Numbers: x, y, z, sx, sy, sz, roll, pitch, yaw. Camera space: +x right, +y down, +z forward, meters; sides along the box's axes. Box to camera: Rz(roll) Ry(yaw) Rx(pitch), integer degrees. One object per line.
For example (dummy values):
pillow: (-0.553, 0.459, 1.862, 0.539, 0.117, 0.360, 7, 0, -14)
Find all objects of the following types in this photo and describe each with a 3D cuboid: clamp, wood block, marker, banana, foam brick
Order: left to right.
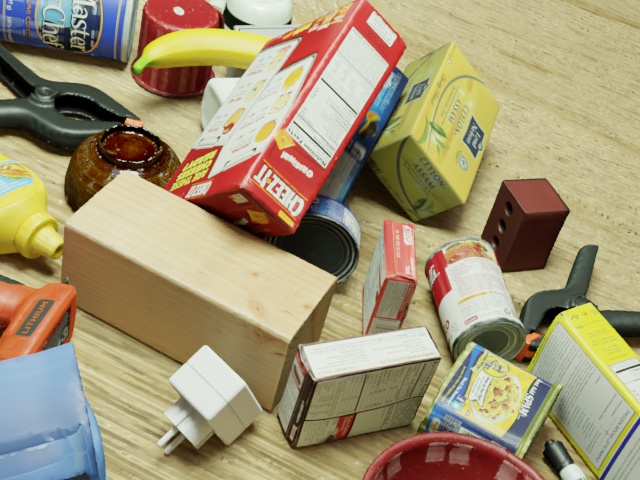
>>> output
clamp: (-0.277, -0.139, 1.060, 0.210, 0.036, 0.164, 12, 40, -7)
wood block: (-0.102, 0.039, 0.878, 0.206, 0.091, 0.090, 26, 42, 12)
banana: (-0.093, -0.184, 1.080, 0.197, 0.037, 0.069, -2, 55, -14)
foam brick: (0.199, -0.015, 1.042, 0.051, 0.078, 0.053, -5, 43, -21)
marker: (0.214, 0.208, 0.844, 0.020, 0.020, 0.121, -10, 47, -27)
clamp: (0.251, 0.075, 0.988, 0.120, 0.039, 0.171, 35, 50, 28)

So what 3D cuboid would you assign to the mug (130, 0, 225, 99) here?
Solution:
mug: (-0.145, -0.216, 1.152, 0.093, 0.082, 0.117, 37, 45, 23)

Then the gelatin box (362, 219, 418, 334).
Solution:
gelatin box: (0.060, 0.039, 0.929, 0.030, 0.089, 0.073, 10, 41, -7)

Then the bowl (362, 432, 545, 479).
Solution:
bowl: (0.099, 0.218, 0.768, 0.162, 0.055, 0.162, 9, 42, -8)

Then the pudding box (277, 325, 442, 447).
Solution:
pudding box: (0.030, 0.114, 0.836, 0.113, 0.090, 0.039, -8, 47, -24)

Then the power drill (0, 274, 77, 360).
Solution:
power drill: (-0.297, 0.061, 0.817, 0.187, 0.057, 0.184, 20, 41, 5)

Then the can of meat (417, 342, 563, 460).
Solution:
can of meat: (0.138, 0.140, 0.867, 0.084, 0.057, 0.102, 28, 42, 16)

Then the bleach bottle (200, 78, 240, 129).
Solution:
bleach bottle: (0.008, -0.126, 1.117, 0.250, 0.068, 0.103, -5, 48, -26)

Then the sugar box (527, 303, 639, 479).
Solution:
sugar box: (0.243, 0.146, 0.866, 0.048, 0.093, 0.176, -15, 50, -29)

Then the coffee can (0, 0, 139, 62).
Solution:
coffee can: (-0.267, -0.252, 1.138, 0.140, 0.103, 0.103, 8, 42, -8)

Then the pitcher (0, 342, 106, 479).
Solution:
pitcher: (-0.255, 0.150, 0.657, 0.242, 0.149, 0.145, -10, 42, -16)

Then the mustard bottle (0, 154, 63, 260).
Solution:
mustard bottle: (-0.296, -0.039, 0.927, 0.192, 0.058, 0.096, 32, 38, 18)

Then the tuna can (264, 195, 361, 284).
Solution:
tuna can: (-0.006, 0.001, 0.953, 0.086, 0.086, 0.033, 13, 40, -3)

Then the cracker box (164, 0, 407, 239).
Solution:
cracker box: (-0.035, -0.099, 0.944, 0.072, 0.164, 0.213, 41, 65, -24)

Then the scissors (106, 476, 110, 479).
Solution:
scissors: (-0.140, 0.180, 0.768, 0.096, 0.016, 0.202, -2, 39, -28)

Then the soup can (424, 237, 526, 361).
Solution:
soup can: (0.138, 0.057, 0.950, 0.068, 0.069, 0.102, 2, 44, -15)
